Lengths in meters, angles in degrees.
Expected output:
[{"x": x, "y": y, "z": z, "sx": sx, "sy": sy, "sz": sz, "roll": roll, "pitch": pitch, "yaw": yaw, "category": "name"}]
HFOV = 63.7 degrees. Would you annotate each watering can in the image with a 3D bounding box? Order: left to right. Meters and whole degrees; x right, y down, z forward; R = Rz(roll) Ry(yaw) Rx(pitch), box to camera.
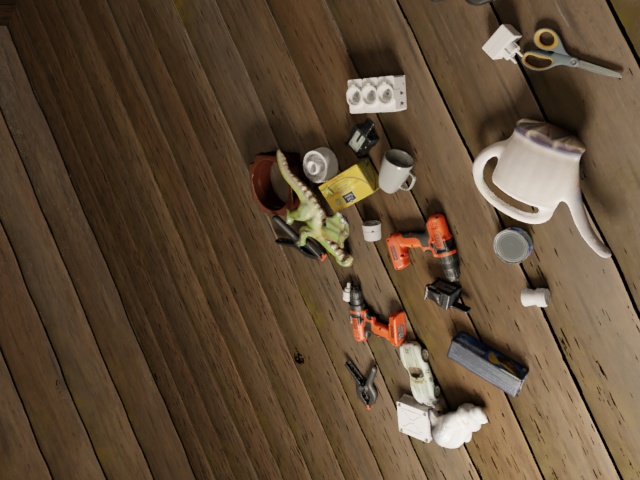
[{"x": 0.499, "y": -0.127, "z": 1.114, "sx": 0.351, "sy": 0.105, "sz": 0.220, "roll": 35, "pitch": 125, "yaw": 30, "category": "watering can"}]

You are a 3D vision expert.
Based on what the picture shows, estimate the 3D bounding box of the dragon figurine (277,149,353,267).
[{"x": 0.005, "y": -0.077, "z": 1.533, "sx": 0.244, "sy": 0.124, "sz": 0.402, "roll": 16, "pitch": 139, "yaw": 46, "category": "dragon figurine"}]

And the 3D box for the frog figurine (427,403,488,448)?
[{"x": 0.392, "y": 0.520, "z": 1.439, "sx": 0.158, "sy": 0.125, "sz": 0.135, "roll": -10, "pitch": 132, "yaw": 35, "category": "frog figurine"}]
